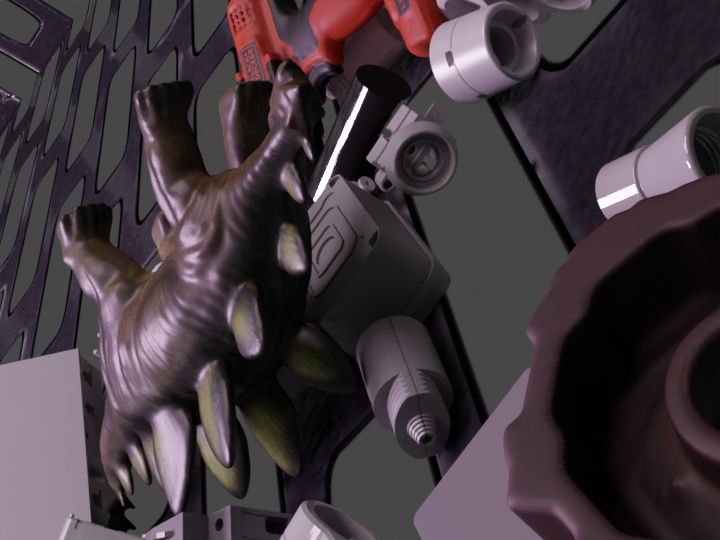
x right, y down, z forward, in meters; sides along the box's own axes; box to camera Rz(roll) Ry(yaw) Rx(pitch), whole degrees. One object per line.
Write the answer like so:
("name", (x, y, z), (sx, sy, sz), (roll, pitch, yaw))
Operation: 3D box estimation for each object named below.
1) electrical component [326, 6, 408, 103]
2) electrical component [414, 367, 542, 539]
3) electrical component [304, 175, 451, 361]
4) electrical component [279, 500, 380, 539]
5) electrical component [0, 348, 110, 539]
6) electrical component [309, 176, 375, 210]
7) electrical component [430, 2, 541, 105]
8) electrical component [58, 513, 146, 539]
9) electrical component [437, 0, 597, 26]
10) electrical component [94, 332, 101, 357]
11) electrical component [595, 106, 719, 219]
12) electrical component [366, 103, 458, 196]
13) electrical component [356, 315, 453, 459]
("electrical component", (0.001, -0.166, 0.853), (0.081, 0.043, 0.043), (-44, 30, 30))
("electrical component", (0.077, 0.102, 0.435), (0.099, 0.048, 0.099), (-54, 26, 11))
("electrical component", (0.000, 0.000, 0.668), (0.078, 0.057, 0.113), (-54, 27, 12))
("electrical component", (-0.011, 0.174, 0.514), (0.073, 0.052, 0.138), (-59, 26, 3))
("electrical component", (-0.248, 0.166, 0.821), (0.105, 0.060, 0.186), (-12, 67, 3))
("electrical component", (-0.014, -0.035, 0.740), (0.078, 0.040, 0.040), (-49, 27, 41))
("electrical component", (0.079, -0.136, 0.672), (0.047, 0.055, 0.055), (-13, 52, 52))
("electrical component", (-0.168, 0.204, 0.708), (0.096, 0.062, 0.061), (94, -168, -64))
("electrical component", (0.110, -0.200, 0.684), (0.138, 0.052, 0.073), (4, 67, 62))
("electrical component", (-0.191, 0.077, 0.910), (0.052, 0.074, 0.138), (-41, 32, 34))
("electrical component", (0.139, -0.042, 0.485), (0.065, 0.044, 0.044), (-26, 41, 56))
("electrical component", (0.036, -0.075, 0.696), (0.066, 0.048, 0.055), (-56, 19, 9))
("electrical component", (0.026, 0.064, 0.572), (0.043, 0.043, 0.081), (-51, 28, 18))
